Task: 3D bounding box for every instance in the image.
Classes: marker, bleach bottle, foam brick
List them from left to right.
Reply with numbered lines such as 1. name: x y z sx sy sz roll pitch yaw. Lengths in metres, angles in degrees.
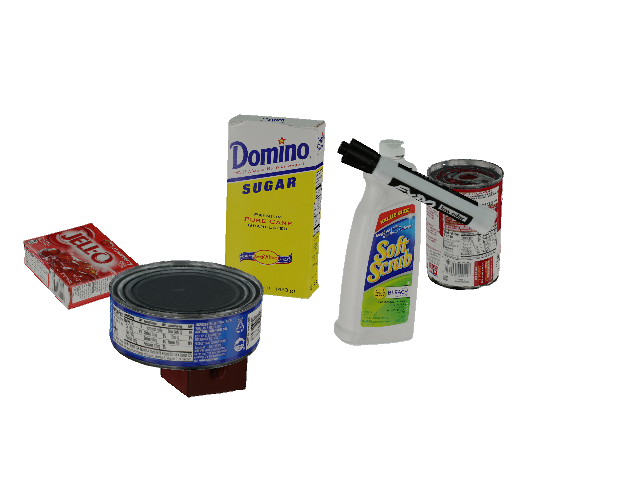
1. foam brick: -0.089 0.073 0.822 0.052 0.078 0.051 -4 13 -31
2. bleach bottle: 0.074 0.001 1.326 0.102 0.251 0.068 -3 16 -19
3. marker: 0.067 -0.039 0.750 0.121 0.020 0.020 27 -4 -7

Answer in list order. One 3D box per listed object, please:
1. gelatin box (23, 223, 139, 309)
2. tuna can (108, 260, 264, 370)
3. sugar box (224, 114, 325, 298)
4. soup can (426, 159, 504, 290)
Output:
1. gelatin box: -0.223 0.021 0.991 0.073 0.030 0.089 -18 40 -37
2. tuna can: -0.075 0.041 0.598 0.086 0.034 0.086 3 18 -1
3. sugar box: -0.047 -0.034 1.071 0.093 0.176 0.048 5 16 12
4. soup can: 0.130 -0.014 0.963 0.068 0.102 0.068 -2 24 1
